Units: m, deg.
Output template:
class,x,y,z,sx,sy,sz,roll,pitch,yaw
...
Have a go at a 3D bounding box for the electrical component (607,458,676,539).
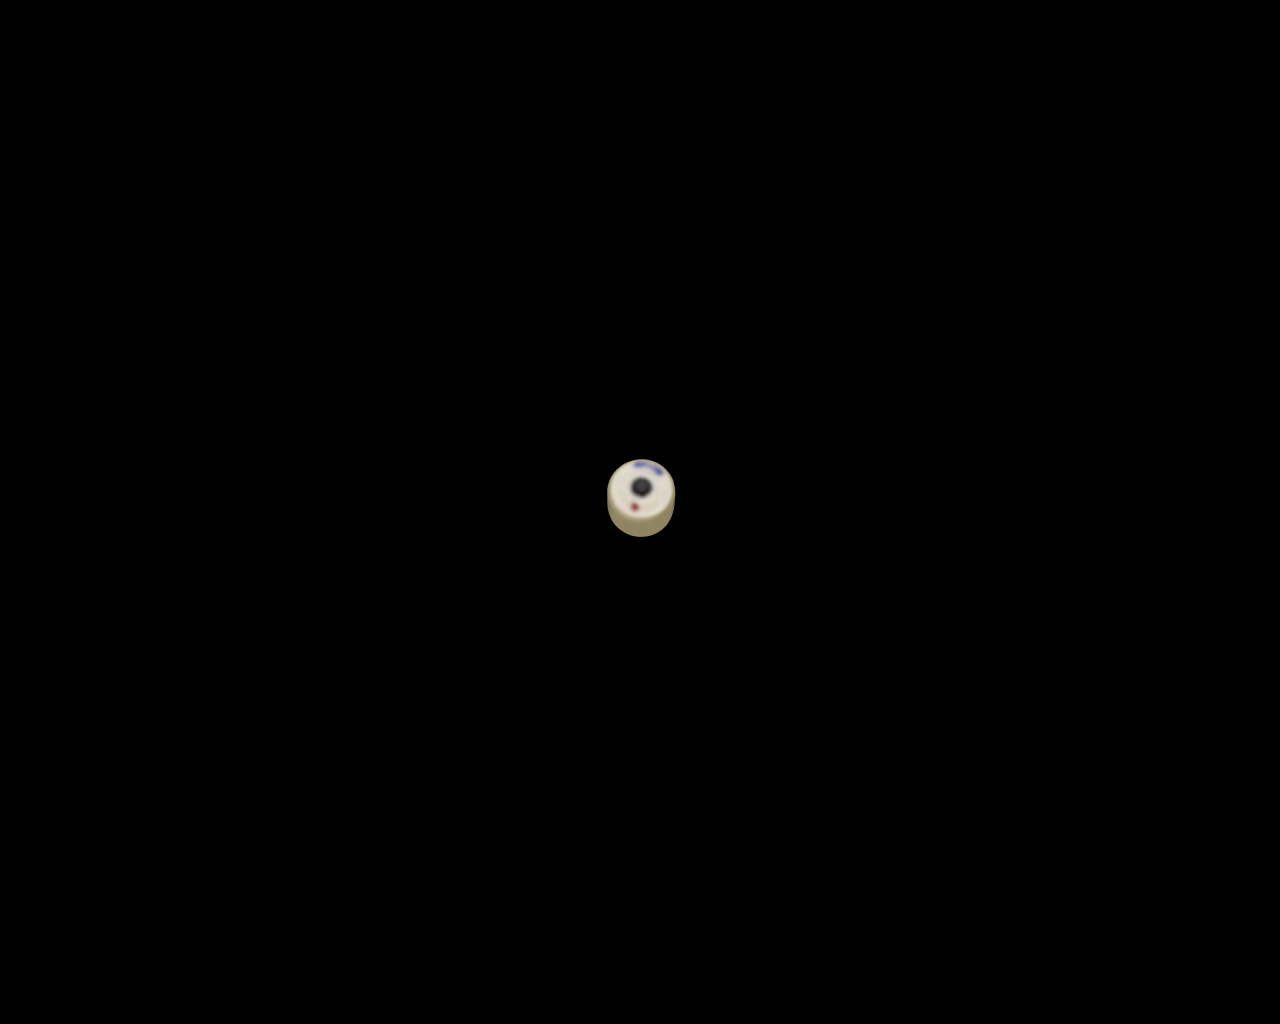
class,x,y,z,sx,sy,sz,roll,pitch,yaw
electrical component,0.001,-0.003,0.650,0.040,0.040,0.078,0,-20,0
